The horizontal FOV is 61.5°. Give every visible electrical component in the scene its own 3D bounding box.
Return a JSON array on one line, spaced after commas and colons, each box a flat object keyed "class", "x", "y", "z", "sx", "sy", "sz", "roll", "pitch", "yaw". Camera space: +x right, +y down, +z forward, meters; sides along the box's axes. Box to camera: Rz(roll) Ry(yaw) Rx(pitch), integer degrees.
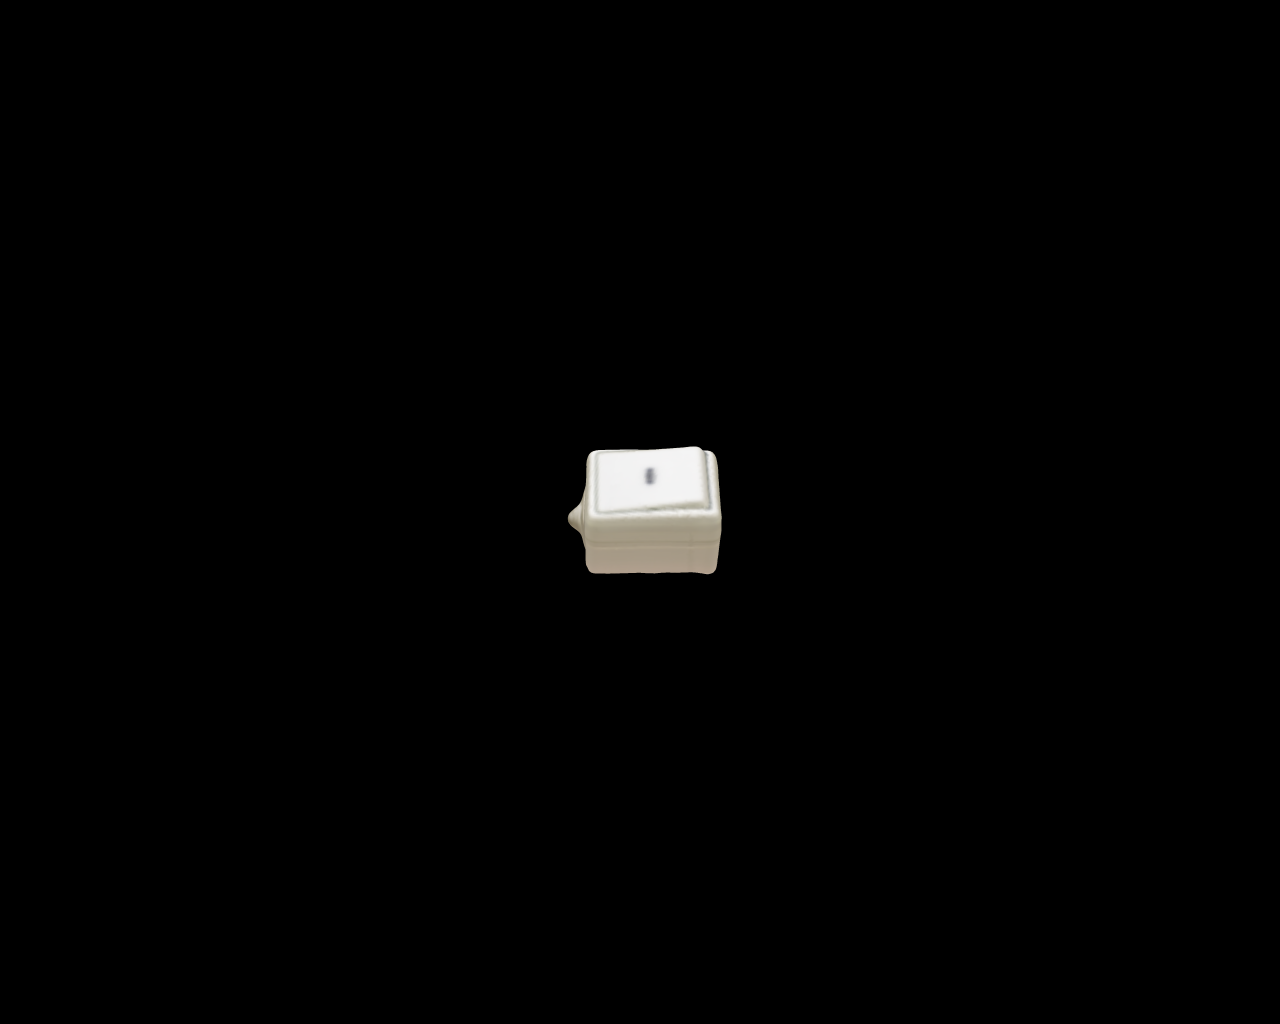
[{"class": "electrical component", "x": 0.001, "y": -0.003, "z": 0.650, "sx": 0.096, "sy": 0.062, "sz": 0.061, "roll": 0, "pitch": -43, "yaw": 0}]
